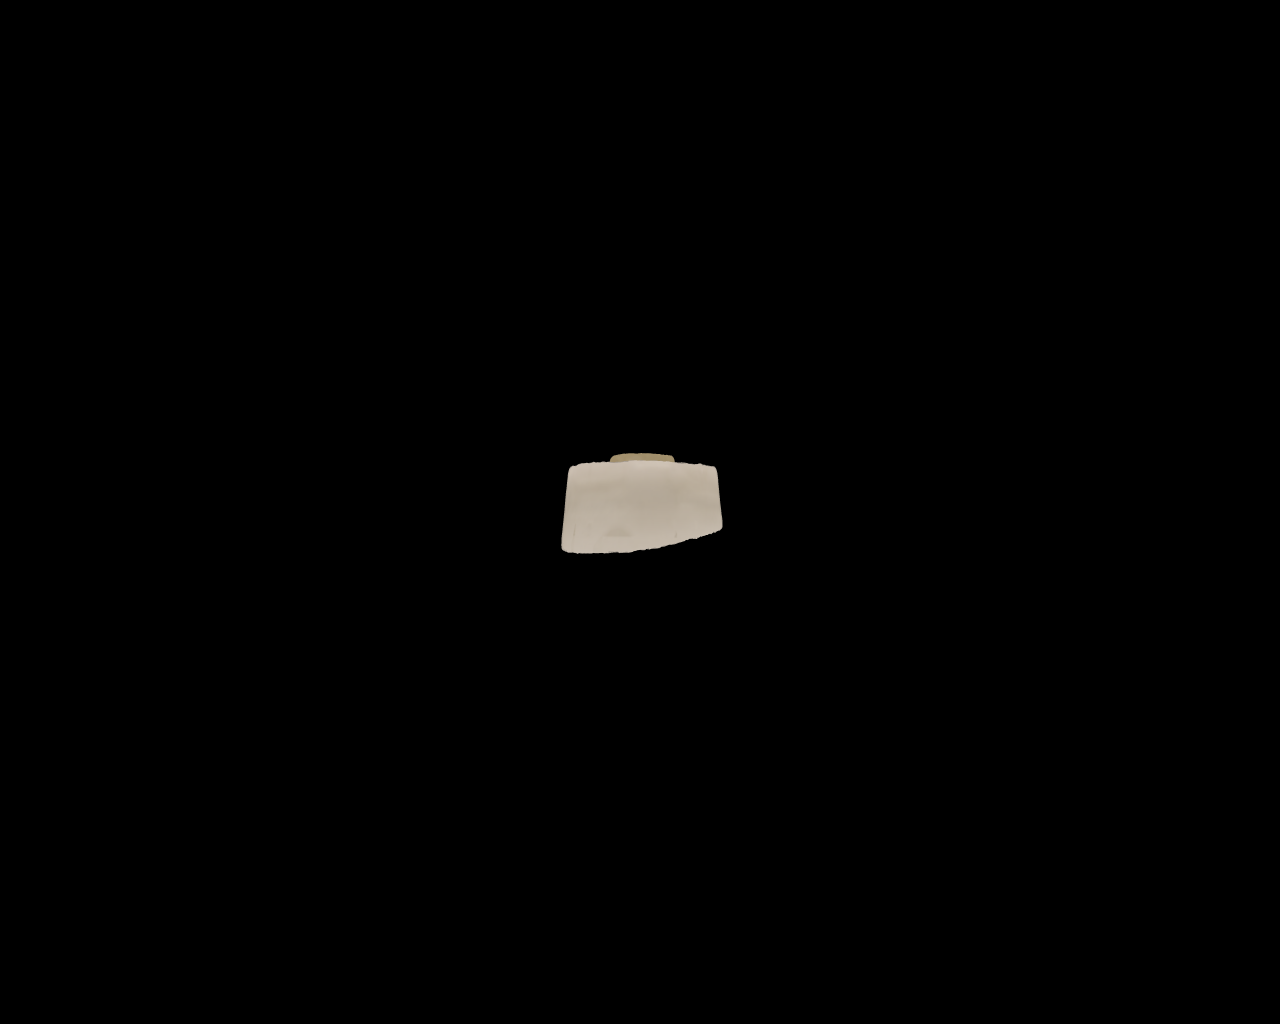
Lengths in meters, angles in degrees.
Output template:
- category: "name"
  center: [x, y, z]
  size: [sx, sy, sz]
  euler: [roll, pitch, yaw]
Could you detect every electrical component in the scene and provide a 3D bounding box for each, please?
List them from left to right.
- category: "electrical component"
  center: [0.001, -0.003, 0.650]
  size: [0.099, 0.064, 0.099]
  euler: [0, -3, 0]
